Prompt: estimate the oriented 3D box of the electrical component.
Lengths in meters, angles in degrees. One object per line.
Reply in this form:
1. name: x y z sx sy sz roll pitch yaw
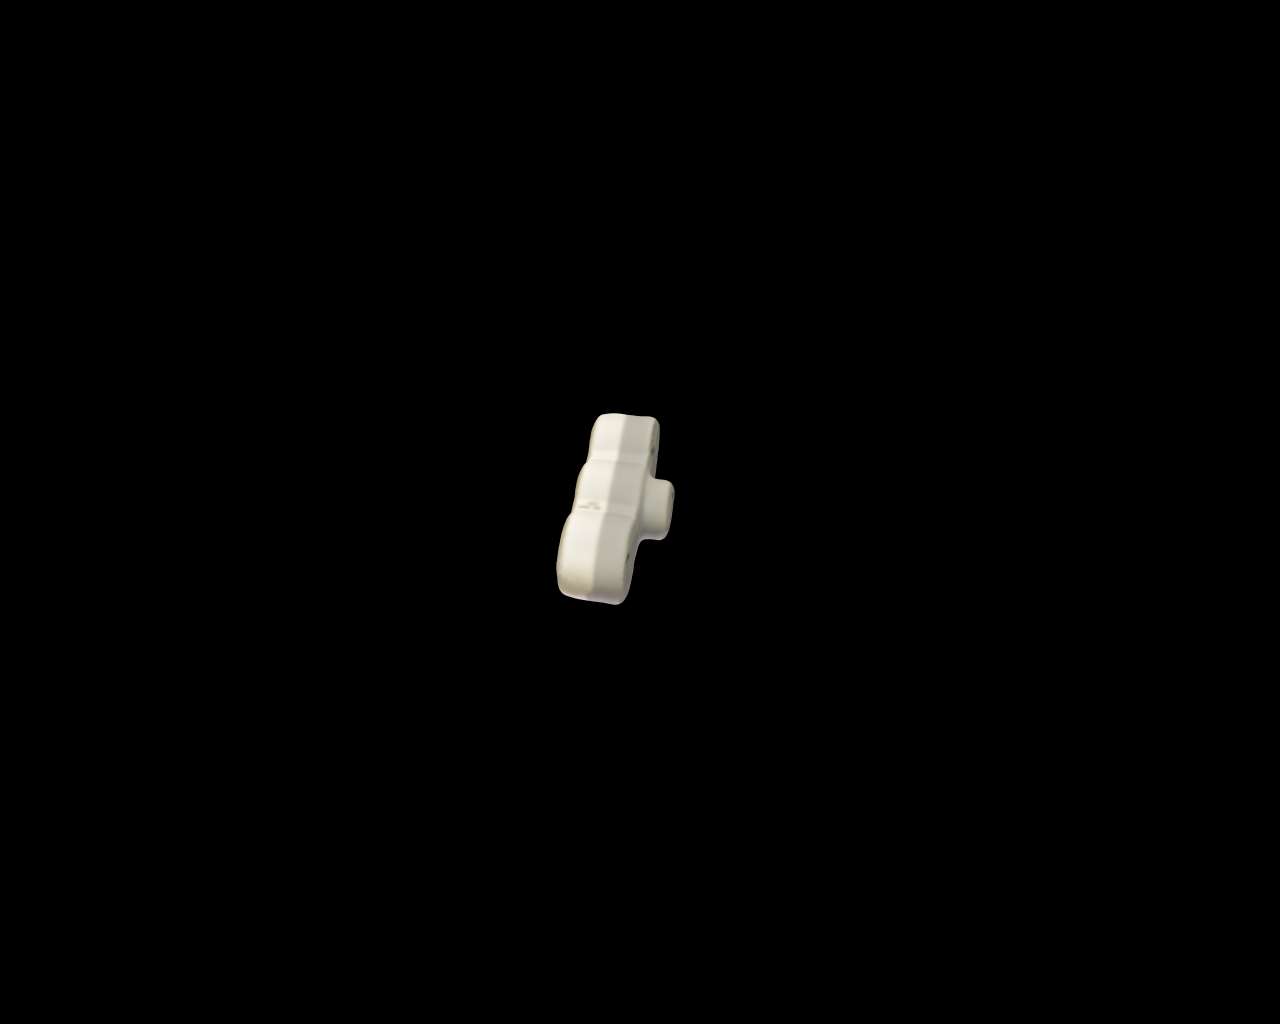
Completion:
1. electrical component: 0.001 -0.003 0.650 0.074 0.138 0.052 7 -43 7
